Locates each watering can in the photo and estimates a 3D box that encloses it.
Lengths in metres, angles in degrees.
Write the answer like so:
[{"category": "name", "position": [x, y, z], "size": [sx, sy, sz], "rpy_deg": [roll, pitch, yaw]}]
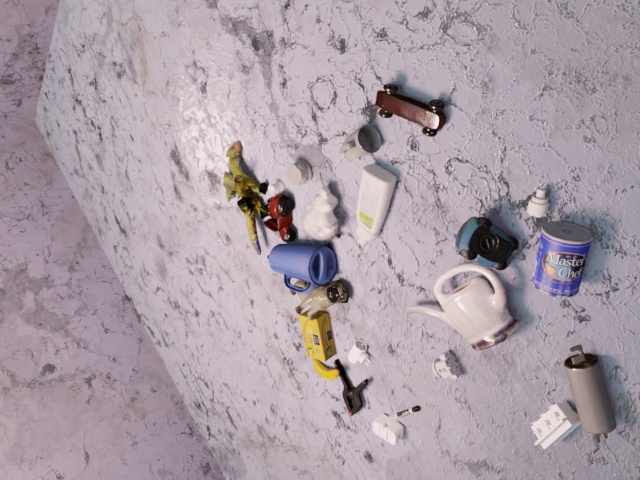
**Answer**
[{"category": "watering can", "position": [0.380, 0.195, 1.378], "size": [0.226, 0.105, 0.341], "rpy_deg": [55, 141, 11]}]

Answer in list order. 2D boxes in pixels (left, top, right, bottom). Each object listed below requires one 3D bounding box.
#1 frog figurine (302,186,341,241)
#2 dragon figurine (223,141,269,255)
[{"category": "frog figurine", "position": [0.005, -0.082, 1.628], "size": [0.140, 0.123, 0.155], "rpy_deg": [53, 152, 42]}, {"category": "dragon figurine", "position": [-0.294, -0.162, 1.934], "size": [0.245, 0.123, 0.404], "rpy_deg": [32, 128, 54]}]
